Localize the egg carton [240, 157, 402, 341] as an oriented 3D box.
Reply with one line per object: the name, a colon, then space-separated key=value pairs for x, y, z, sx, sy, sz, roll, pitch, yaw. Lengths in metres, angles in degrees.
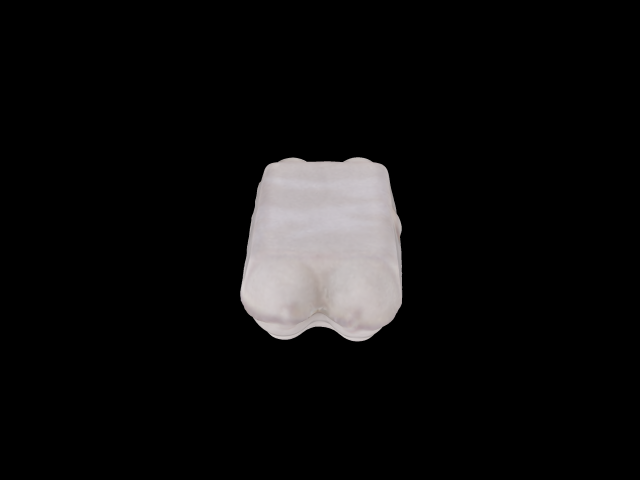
egg carton: x=0.004 y=0.001 z=0.400 sx=0.107 sy=0.069 sz=0.150 roll=0 pitch=43 yaw=0
